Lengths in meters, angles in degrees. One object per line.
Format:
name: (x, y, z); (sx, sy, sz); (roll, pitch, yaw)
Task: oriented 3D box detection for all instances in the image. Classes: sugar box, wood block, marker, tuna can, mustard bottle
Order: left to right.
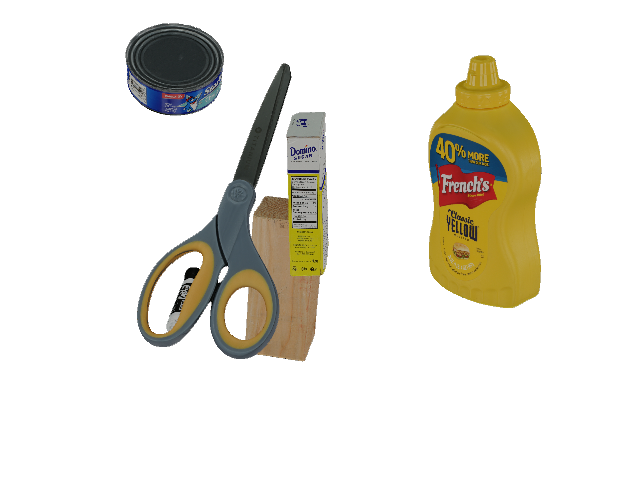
tuna can: (-0.129, -0.152, 0.947); (0.086, 0.086, 0.034); (0, -37, -9)
marker: (-0.126, 0.055, 1.008); (0.020, 0.020, 0.121); (0, 22, 2)
wood block: (-0.050, 0.052, 1.498); (0.090, 0.206, 0.090); (8, 22, 6)
sugar box: (-0.015, -0.055, 1.262); (0.048, 0.176, 0.093); (-1, 24, 5)
mustard bottle: (0.126, -0.048, 0.828); (0.058, 0.192, 0.096); (-21, 30, -33)

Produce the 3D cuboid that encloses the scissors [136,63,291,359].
scissors: (-0.039, -0.012, 0.673); (0.096, 0.201, 0.016); (31, -12, 13)
